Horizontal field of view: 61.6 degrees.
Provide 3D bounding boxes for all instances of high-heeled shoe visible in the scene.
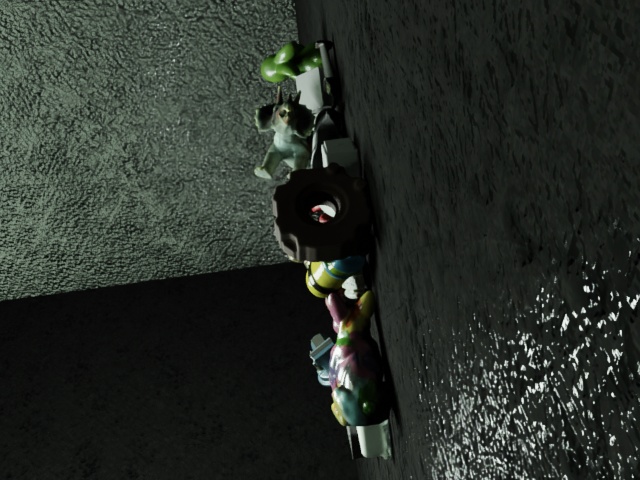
[{"bbox_3d":[0.026,-0.163,1.143,0.145,0.086,0.248,61,-154,-86],"label":"high-heeled shoe"}]

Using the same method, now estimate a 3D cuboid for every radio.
[{"bbox_3d":[0.102,0.478,1.496,0.230,0.073,0.130,-99,2,-54],"label":"radio"}]

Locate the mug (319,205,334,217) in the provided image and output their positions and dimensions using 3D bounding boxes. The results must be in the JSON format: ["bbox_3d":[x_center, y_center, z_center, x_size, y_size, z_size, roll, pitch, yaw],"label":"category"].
[{"bbox_3d":[0.042,-0.067,1.009,0.107,0.081,0.109,-133,38,-74],"label":"mug"}]

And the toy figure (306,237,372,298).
[{"bbox_3d":[0.029,0.043,0.988,0.180,0.082,0.089,-42,22,55],"label":"toy figure"}]

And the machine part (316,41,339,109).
[{"bbox_3d":[0.019,-0.359,1.147,0.084,0.039,0.139,45,-146,-79],"label":"machine part"}]

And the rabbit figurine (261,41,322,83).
[{"bbox_3d":[-0.064,-0.426,1.340,0.159,0.170,0.121,-105,7,-82],"label":"rabbit figurine"}]

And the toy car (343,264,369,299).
[{"bbox_3d":[0.067,0.074,1.141,0.202,0.056,0.073,-110,13,-84],"label":"toy car"}]

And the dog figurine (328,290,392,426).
[{"bbox_3d":[0.067,0.205,0.989,0.191,0.109,0.219,-106,11,-83],"label":"dog figurine"}]

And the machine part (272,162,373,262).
[{"bbox_3d":[0.003,-0.047,0.896,0.056,0.179,0.179,88,174,-61],"label":"machine part"}]

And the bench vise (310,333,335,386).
[{"bbox_3d":[0.064,0.324,1.299,0.240,0.129,0.224,53,163,-20],"label":"bench vise"}]

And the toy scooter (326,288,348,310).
[{"bbox_3d":[0.040,0.121,1.411,0.135,0.075,0.184,51,-162,-27],"label":"toy scooter"}]

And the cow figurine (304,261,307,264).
[{"bbox_3d":[-0.003,-0.004,1.304,0.085,0.195,0.127,16,-114,-42],"label":"cow figurine"}]

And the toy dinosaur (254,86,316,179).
[{"bbox_3d":[-0.029,-0.198,1.257,0.404,0.131,0.192,34,-114,-58],"label":"toy dinosaur"}]

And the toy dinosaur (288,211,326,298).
[{"bbox_3d":[0.002,0.057,1.606,0.198,0.105,0.472,44,-155,-35],"label":"toy dinosaur"}]
